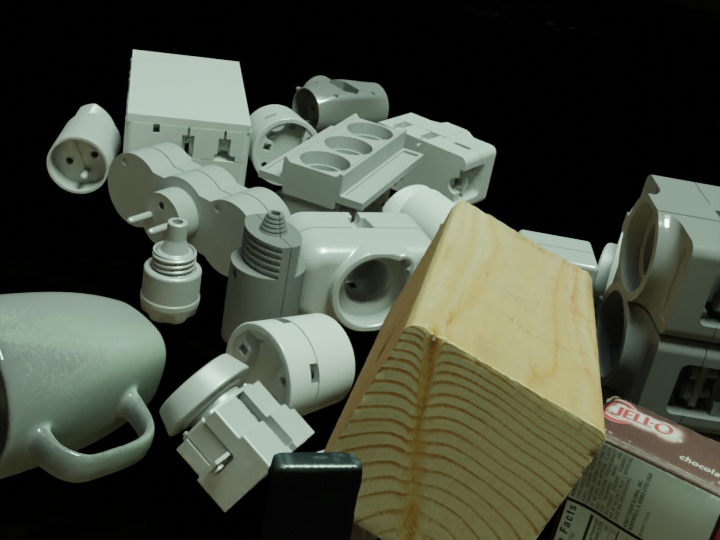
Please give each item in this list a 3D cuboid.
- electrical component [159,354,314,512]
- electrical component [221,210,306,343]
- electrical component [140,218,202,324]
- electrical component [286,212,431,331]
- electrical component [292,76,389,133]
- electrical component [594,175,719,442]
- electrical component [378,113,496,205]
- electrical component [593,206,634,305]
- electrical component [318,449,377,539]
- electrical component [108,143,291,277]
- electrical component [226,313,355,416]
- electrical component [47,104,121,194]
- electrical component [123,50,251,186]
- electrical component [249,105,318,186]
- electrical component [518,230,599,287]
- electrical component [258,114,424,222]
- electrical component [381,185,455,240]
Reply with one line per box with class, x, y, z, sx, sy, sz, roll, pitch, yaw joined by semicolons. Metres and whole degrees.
electrical component;-0.060;0.073;0.501;0.055;0.048;0.066;48;27;6
electrical component;-0.054;0.004;0.620;0.043;0.081;0.043;9;27;-5
electrical component;-0.109;-0.001;0.629;0.035;0.061;0.035;9;27;-4
electrical component;0.000;0.000;0.676;0.095;0.053;0.059;-1;29;-21
electrical component;-0.028;-0.151;0.972;0.077;0.043;0.079;-11;34;-36
electrical component;0.158;0.038;0.555;0.062;0.150;0.089;9;27;-4
electrical component;0.059;-0.089;0.874;0.089;0.050;0.056;27;31;28
electrical component;0.180;0.009;0.672;0.060;0.108;0.108;15;26;21
electrical component;-0.012;0.111;0.469;0.043;0.043;0.062;0;30;-21
electrical component;-0.118;-0.037;0.706;0.138;0.052;0.074;27;31;29
electrical component;-0.036;0.051;0.566;0.047;0.055;0.055;-11;34;-42
electrical component;-0.200;-0.092;0.793;0.043;0.043;0.081;8;27;-5
electrical component;-0.137;-0.115;0.840;0.089;0.061;0.150;4;28;-13
electrical component;-0.063;-0.100;0.849;0.055;0.055;0.047;0;25;-20
electrical component;0.118;0.006;0.694;0.047;0.065;0.076;10;27;-2
electrical component;-0.013;-0.065;0.787;0.079;0.063;0.121;19;28;16
electrical component;0.050;-0.035;0.774;0.043;0.043;0.081;-8;33;-33
